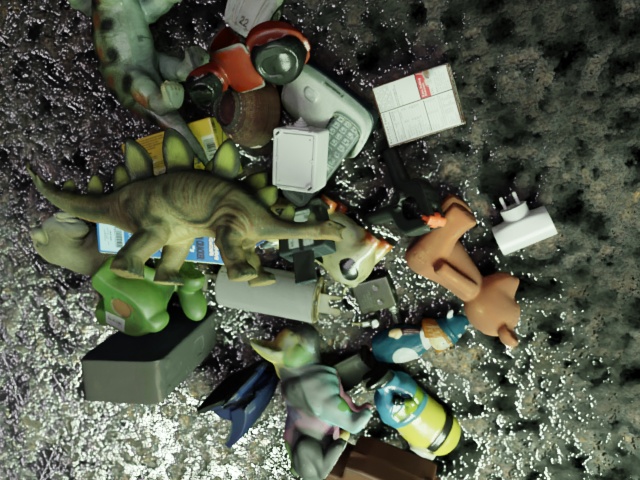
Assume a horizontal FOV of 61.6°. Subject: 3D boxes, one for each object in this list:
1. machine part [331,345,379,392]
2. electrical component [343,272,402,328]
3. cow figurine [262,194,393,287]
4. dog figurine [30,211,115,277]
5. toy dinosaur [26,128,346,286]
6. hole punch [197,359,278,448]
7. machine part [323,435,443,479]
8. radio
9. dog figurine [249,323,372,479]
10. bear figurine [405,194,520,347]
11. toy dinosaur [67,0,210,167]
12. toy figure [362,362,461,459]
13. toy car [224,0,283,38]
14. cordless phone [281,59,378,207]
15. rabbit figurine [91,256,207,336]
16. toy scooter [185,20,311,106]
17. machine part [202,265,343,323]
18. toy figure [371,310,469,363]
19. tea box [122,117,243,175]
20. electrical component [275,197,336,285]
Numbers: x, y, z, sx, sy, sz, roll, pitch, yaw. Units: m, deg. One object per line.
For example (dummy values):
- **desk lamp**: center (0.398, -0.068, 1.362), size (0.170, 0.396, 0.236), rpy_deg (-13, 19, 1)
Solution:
- **machine part**: center (0.034, 0.226, 0.903), size (0.139, 0.039, 0.084), rpy_deg (-30, 89, 22)
- **electrical component**: center (0.081, 0.092, 0.851), size (0.078, 0.045, 0.102), rpy_deg (-11, 100, 20)
- **cow figurine**: center (-0.002, -0.002, 0.825), size (0.195, 0.085, 0.127), rpy_deg (39, 98, 23)
- **dog figurine**: center (-0.379, 0.044, 0.913), size (0.121, 0.172, 0.190), rpy_deg (-39, 83, 32)
- **toy dinosaur**: center (-0.198, -0.040, 0.712), size (0.472, 0.105, 0.198), rpy_deg (3, 76, 10)
- **hole punch**: center (-0.127, 0.277, 0.917), size (0.116, 0.142, 0.092), rpy_deg (-35, 90, 35)
- **machine part**: center (0.106, 0.435, 0.887), size (0.202, 0.087, 0.200), rpy_deg (14, 119, 18)
- **radio**: center (-0.267, 0.180, 0.880), size (0.131, 0.229, 0.073), rpy_deg (1, 104, 12)
- **dog figurine**: center (-0.034, 0.242, 0.847), size (0.219, 0.108, 0.191), rpy_deg (38, 91, 14)
- **bear figurine**: center (0.223, 0.046, 0.760), size (0.196, 0.120, 0.132), rpy_deg (37, 107, 3)
- **toy dinosaur**: center (-0.275, -0.280, 0.798), size (0.192, 0.131, 0.404), rpy_deg (-6, 97, 41)
- **toy figure**: center (0.146, 0.268, 0.843), size (0.089, 0.082, 0.180), rpy_deg (-32, 104, 25)
- **toy car**: center (-0.070, -0.387, 0.770), size (0.073, 0.056, 0.201), rpy_deg (33, 111, 7)
- **cordless phone**: center (-0.017, -0.151, 0.784), size (0.146, 0.089, 0.184), rpy_deg (39, 103, 4)
- **rabbit figurine**: center (-0.259, 0.067, 0.875), size (0.159, 0.170, 0.121), rpy_deg (15, 125, 18)
- **toy scooter**: center (-0.098, -0.257, 0.740), size (0.184, 0.135, 0.075), rpy_deg (-14, 133, 17)
- **machine part**: center (-0.081, 0.083, 0.880), size (0.243, 0.079, 0.079), rpy_deg (9, 106, 15)
- **toy figure**: center (0.158, 0.154, 0.837), size (0.155, 0.064, 0.058), rpy_deg (-20, 71, 24)
- **tea box**: center (-0.223, -0.132, 0.872), size (0.170, 0.068, 0.098), rpy_deg (-10, 99, 19)
- **electrical component**: center (-0.018, 0.005, 0.756), size (0.075, 0.047, 0.119), rpy_deg (-17, 71, 17)
